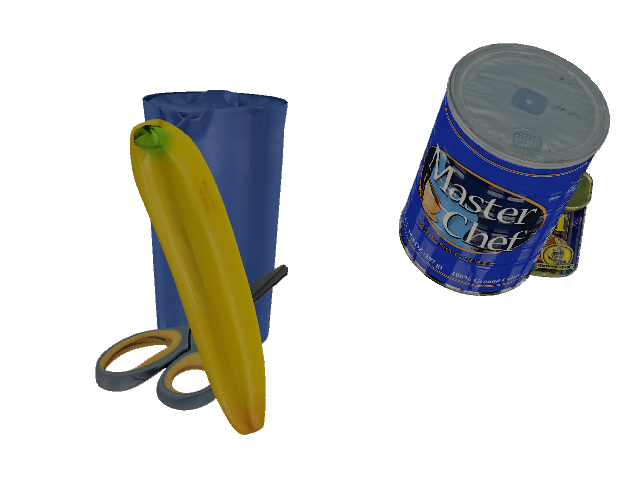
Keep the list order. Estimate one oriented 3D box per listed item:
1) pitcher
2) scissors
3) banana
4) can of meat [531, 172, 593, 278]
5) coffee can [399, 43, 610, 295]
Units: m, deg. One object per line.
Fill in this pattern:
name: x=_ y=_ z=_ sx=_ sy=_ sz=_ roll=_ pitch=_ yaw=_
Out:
pitcher: x=-0.095 y=-0.022 z=1.017 sx=0.149 sy=0.243 sz=0.145 roll=-3 pitch=15 yaw=-19
scissors: x=-0.067 y=0.068 z=0.768 sx=0.201 sy=0.016 sz=0.096 roll=-23 pitch=38 yaw=-39
banana: x=-0.064 y=0.012 z=0.551 sx=0.037 sy=0.198 sz=0.069 roll=-9 pitch=35 yaw=11
can of meat: x=0.180 y=-0.018 z=0.930 sx=0.102 sy=0.084 sz=0.057 roll=8 pitch=41 yaw=13
coffee can: x=0.117 y=-0.044 z=0.708 sx=0.102 sy=0.103 sz=0.140 roll=0 pitch=-37 yaw=-12
